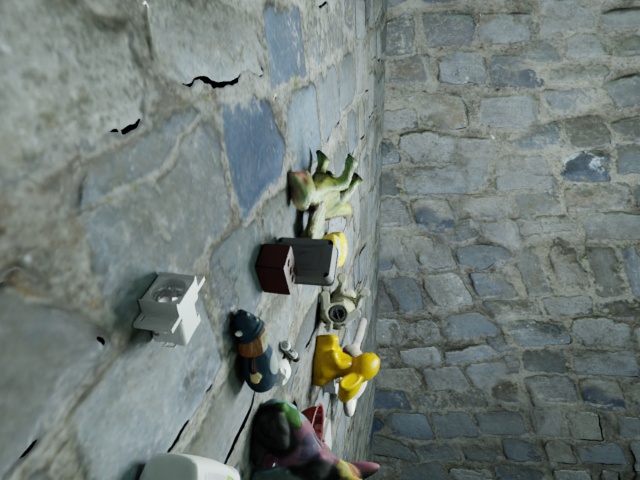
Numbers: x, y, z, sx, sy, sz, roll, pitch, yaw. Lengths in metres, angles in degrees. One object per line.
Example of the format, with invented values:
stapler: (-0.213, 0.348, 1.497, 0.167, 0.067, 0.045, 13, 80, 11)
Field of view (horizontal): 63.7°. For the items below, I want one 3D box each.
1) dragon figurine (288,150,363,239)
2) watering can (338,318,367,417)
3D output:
dragon figurine: (0.004, -0.060, 1.194, 0.246, 0.123, 0.402, -63, 158, -20)
watering can: (0.111, 0.405, 1.727, 0.220, 0.104, 0.354, 69, 27, -62)
